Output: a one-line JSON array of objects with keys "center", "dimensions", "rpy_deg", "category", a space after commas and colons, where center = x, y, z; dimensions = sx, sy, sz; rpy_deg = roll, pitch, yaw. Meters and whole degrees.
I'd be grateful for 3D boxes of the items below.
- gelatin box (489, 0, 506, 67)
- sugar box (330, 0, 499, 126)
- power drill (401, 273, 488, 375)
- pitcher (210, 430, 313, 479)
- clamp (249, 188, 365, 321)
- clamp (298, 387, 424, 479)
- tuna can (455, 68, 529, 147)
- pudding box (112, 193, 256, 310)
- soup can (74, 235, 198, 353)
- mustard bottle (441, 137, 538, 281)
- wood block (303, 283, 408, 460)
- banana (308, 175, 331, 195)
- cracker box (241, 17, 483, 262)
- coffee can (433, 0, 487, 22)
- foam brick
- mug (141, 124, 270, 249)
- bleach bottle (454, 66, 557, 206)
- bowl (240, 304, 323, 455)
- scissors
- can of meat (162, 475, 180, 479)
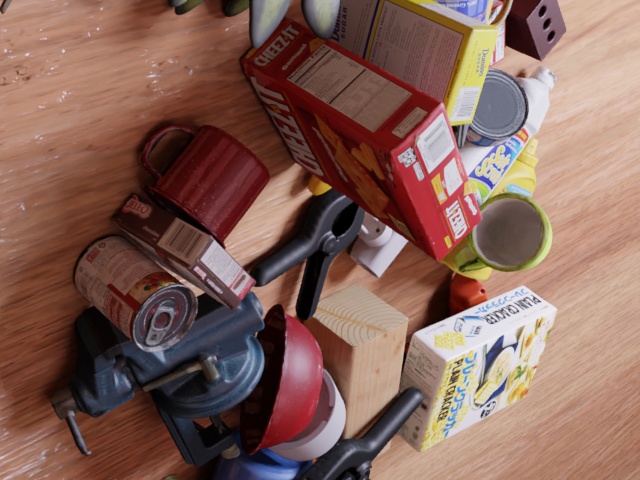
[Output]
[{"center": [0.167, -0.221, 1.184], "dimensions": [0.089, 0.030, 0.073], "rpy_deg": [-32, 135, -27], "category": "gelatin box"}, {"center": [0.077, -0.182, 0.994], "dimensions": [0.048, 0.176, 0.093], "rpy_deg": [-8, 124, -41], "category": "sugar box"}, {"center": [0.137, 0.125, 1.389], "dimensions": [0.187, 0.057, 0.184], "rpy_deg": [-38, 143, -17], "category": "power drill"}, {"center": [-0.088, 0.347, 1.265], "dimensions": [0.144, 0.149, 0.243], "rpy_deg": [6, 110, -33], "category": "pitcher"}, {"center": [-0.008, 0.001, 1.153], "dimensions": [0.120, 0.039, 0.171], "rpy_deg": [25, 94, -58], "category": "clamp"}, {"center": [0.040, 0.274, 1.250], "dimensions": [0.209, 0.036, 0.165], "rpy_deg": [-22, 131, -46], "category": "clamp"}, {"center": [0.193, -0.151, 1.219], "dimensions": [0.086, 0.086, 0.034], "rpy_deg": [-40, 179, -19], "category": "tuna can"}, {"center": [-0.124, 0.010, 0.972], "dimensions": [0.039, 0.114, 0.090], "rpy_deg": [-53, 143, -9], "category": "pudding box"}, {"center": [-0.167, 0.047, 0.960], "dimensions": [0.068, 0.102, 0.068], "rpy_deg": [-27, 134, -32], "category": "soup can"}, {"center": [0.223, -0.045, 1.351], "dimensions": [0.096, 0.058, 0.192], "rpy_deg": [16, 105, -50], "category": "mustard bottle"}, {"center": [0.034, 0.171, 1.281], "dimensions": [0.090, 0.091, 0.206], "rpy_deg": [-23, 132, -35], "category": "wood block"}, {"center": [0.066, -0.112, 1.148], "dimensions": [0.197, 0.037, 0.070], "rpy_deg": [-29, 135, -30], "category": "banana"}, {"center": [0.038, -0.093, 0.986], "dimensions": [0.072, 0.214, 0.164], "rpy_deg": [-44, 141, -12], "category": "cracker box"}, {"center": [0.114, -0.206, 1.076], "dimensions": [0.102, 0.103, 0.140], "rpy_deg": [-25, 133, -33], "category": "coffee can"}, {"center": [0.240, -0.254, 1.219], "dimensions": [0.053, 0.051, 0.078], "rpy_deg": [-50, 142, -8], "category": "foam brick"}, {"center": [-0.108, -0.058, 0.971], "dimensions": [0.117, 0.093, 0.081], "rpy_deg": [40, 78, -17], "category": "mug"}, {"center": [0.195, -0.112, 1.271], "dimensions": [0.250, 0.068, 0.102], "rpy_deg": [-50, 143, -11], "category": "bleach bottle"}, {"center": [-0.037, 0.151, 1.131], "dimensions": [0.055, 0.162, 0.162], "rpy_deg": [13, 111, -14], "category": "bowl"}, {"center": [0.156, -0.202, 1.144], "dimensions": [0.096, 0.016, 0.202], "rpy_deg": [11, 103, -42], "category": "scissors"}, {"center": [-0.171, 0.323, 1.177], "dimensions": [0.102, 0.084, 0.057], "rpy_deg": [-31, 136, -29], "category": "can of meat"}]
